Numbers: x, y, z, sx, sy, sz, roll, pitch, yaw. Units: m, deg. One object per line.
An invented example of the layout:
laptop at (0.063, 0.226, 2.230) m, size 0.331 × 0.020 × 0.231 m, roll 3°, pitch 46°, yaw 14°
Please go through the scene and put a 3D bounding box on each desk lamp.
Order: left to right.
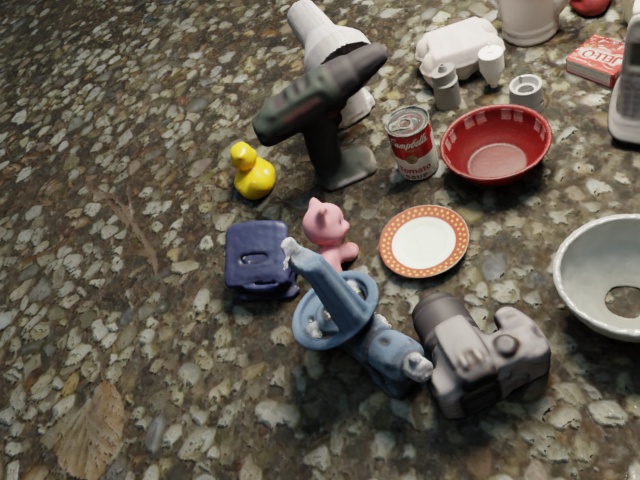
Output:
desk lamp at (0.019, -0.297, 0.994) m, size 0.118 × 0.214 × 0.202 m, roll -31°, pitch 48°, yaw -3°

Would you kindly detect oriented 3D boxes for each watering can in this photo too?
watering can at (0.365, -0.445, 0.981) m, size 0.172 × 0.194 × 0.101 m, roll -4°, pitch 52°, yaw 20°

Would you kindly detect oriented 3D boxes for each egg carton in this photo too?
egg carton at (0.248, -0.338, 1.028) m, size 0.150 × 0.070 × 0.107 m, roll -17°, pitch 49°, yaw 9°

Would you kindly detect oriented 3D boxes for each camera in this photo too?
camera at (0.176, 0.116, 0.678) m, size 0.143 × 0.101 × 0.136 m, roll -27°, pitch 48°, yaw 1°

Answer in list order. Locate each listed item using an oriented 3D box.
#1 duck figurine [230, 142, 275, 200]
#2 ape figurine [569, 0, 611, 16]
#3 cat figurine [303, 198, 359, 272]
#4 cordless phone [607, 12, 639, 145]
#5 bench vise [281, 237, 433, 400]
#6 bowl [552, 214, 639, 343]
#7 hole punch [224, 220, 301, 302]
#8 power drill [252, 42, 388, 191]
duck figurine at (-0.127, -0.129, 1.007) m, size 0.077 × 0.086 × 0.104 m, roll -24°, pitch 48°, yaw 4°
ape figurine at (0.477, -0.450, 1.008) m, size 0.077 × 0.092 × 0.076 m, roll -6°, pitch 52°, yaw 18°
cat figurine at (0.008, 0.003, 0.825) m, size 0.067 × 0.118 × 0.128 m, roll -4°, pitch 52°, yaw 19°
cordless phone at (0.469, -0.213, 0.761) m, size 0.147 × 0.185 × 0.094 m, roll 11°, pitch 59°, yaw 29°
bench vise at (0.044, 0.082, 0.680) m, size 0.206 × 0.220 × 0.121 m, roll 11°, pitch 59°, yaw 29°
bowl at (0.361, 0.055, 0.667) m, size 0.167 × 0.075 × 0.167 m, roll -11°, pitch 50°, yaw 14°
hole punch at (-0.088, 0.032, 0.860) m, size 0.108 × 0.091 × 0.101 m, roll -6°, pitch 52°, yaw 18°
power drill at (0.019, -0.184, 0.908) m, size 0.229 × 0.209 × 0.075 m, roll -23°, pitch 48°, yaw 4°
